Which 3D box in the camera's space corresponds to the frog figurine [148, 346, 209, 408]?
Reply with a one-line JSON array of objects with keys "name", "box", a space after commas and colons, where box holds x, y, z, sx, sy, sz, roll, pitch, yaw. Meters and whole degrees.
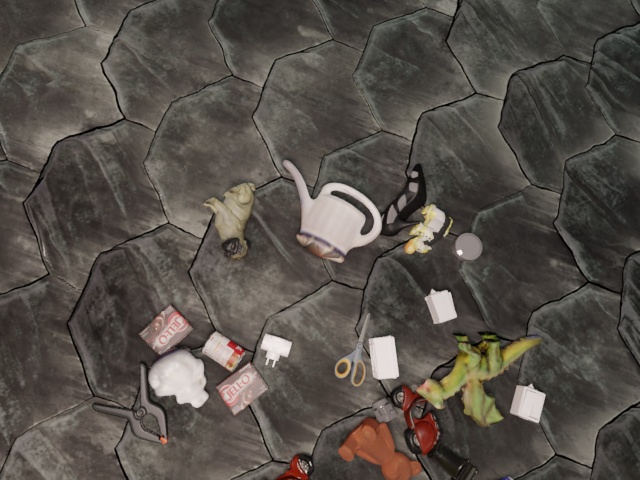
[{"name": "frog figurine", "box": [-0.362, 0.365, 1.336, 0.139, 0.120, 0.161, -24, 67, -29]}]

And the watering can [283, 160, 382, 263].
[{"name": "watering can", "box": [0.005, -0.075, 1.487, 0.348, 0.103, 0.227, 28, 76, 4]}]

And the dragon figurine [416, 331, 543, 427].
[{"name": "dragon figurine", "box": [0.454, 0.381, 1.411, 0.410, 0.121, 0.244, 4, 84, -18]}]
